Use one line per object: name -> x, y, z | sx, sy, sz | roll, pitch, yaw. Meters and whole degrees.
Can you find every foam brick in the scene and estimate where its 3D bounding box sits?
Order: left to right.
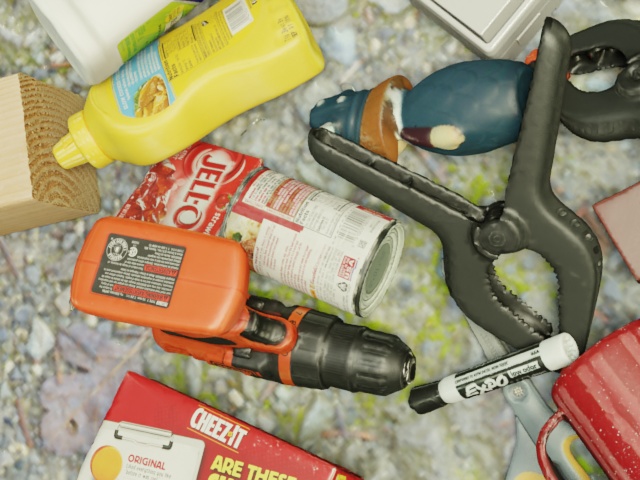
foam brick -> 0.209, -0.014, 0.629 | 0.078, 0.051, 0.053 | -29, 78, 14

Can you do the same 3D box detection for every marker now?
marker -> 0.102, 0.084, 0.652 | 0.121, 0.020, 0.020 | -27, 76, 38

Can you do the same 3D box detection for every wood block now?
wood block -> -0.275, -0.045, 0.775 | 0.206, 0.090, 0.091 | -12, 82, 18

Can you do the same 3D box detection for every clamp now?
clamp -> 0.096, -0.009, 0.632 | 0.165, 0.036, 0.210 | -15, 109, 25
clamp -> 0.200, -0.095, 0.616 | 0.120, 0.039, 0.172 | -51, 47, -5

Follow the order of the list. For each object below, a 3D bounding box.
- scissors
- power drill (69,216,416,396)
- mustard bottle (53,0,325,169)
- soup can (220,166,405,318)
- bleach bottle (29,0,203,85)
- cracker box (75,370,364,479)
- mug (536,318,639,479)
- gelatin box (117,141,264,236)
scissors -> 0.116, 0.113, 0.668 | 0.096, 0.016, 0.202 | -47, 73, 9
power drill -> -0.047, 0.048, 0.640 | 0.185, 0.187, 0.057 | 8, 74, 21
mustard bottle -> -0.095, -0.102, 0.715 | 0.192, 0.058, 0.096 | -29, 45, 7
soup can -> -0.005, 0.001, 0.691 | 0.102, 0.068, 0.068 | 22, 93, 19
bleach bottle -> -0.066, -0.200, 0.684 | 0.250, 0.103, 0.068 | -38, 93, -8
cracker box -> -0.090, 0.214, 0.676 | 0.164, 0.072, 0.213 | 20, 80, 25
mug -> 0.177, 0.104, 0.606 | 0.117, 0.093, 0.081 | -35, 64, 1
gelatin box -> -0.087, -0.025, 0.720 | 0.073, 0.030, 0.089 | 18, 61, 22
